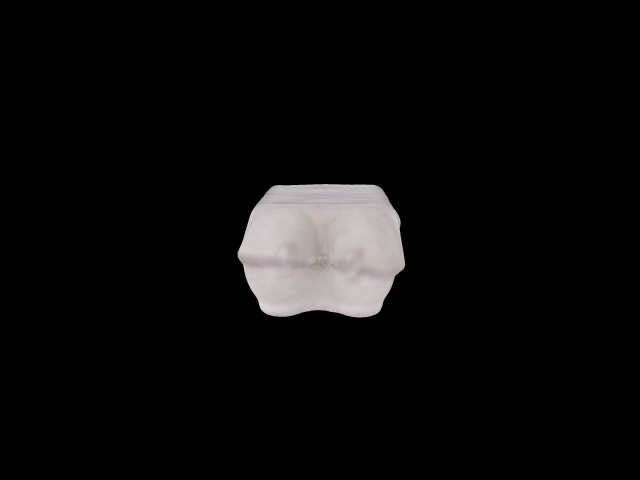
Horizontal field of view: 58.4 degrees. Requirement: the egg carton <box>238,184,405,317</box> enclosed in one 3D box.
[{"bbox_3d":[0.004,0.001,0.400,0.107,0.069,0.150,0,13,0],"label":"egg carton"}]
